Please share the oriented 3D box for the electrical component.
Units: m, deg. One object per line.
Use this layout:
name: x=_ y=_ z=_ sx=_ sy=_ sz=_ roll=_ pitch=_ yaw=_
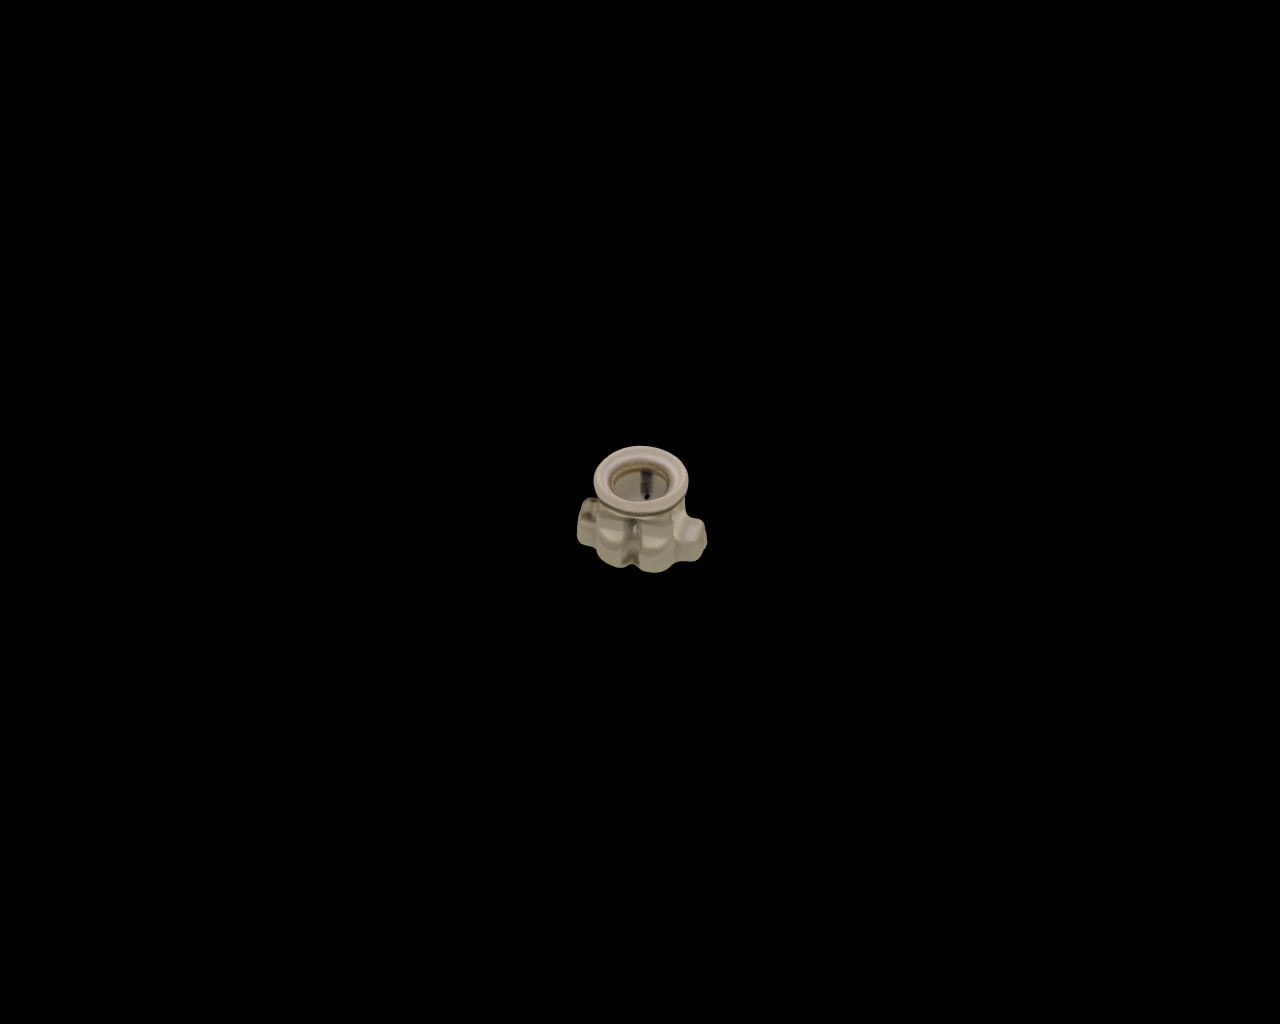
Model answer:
electrical component: x=0.001 y=-0.003 z=0.650 sx=0.078 sy=0.056 sz=0.058 roll=10 pitch=43 yaw=11
